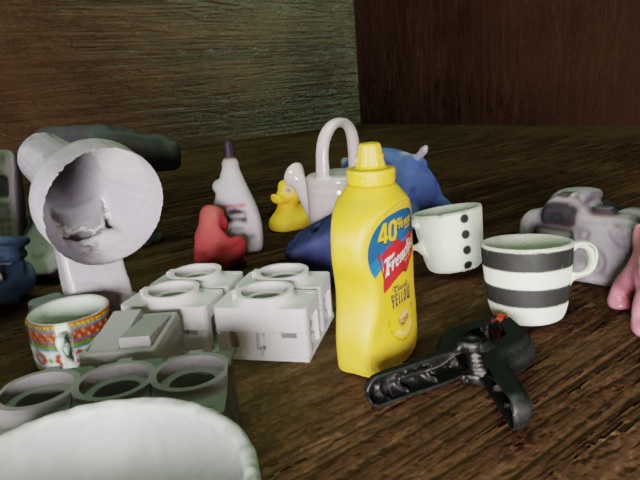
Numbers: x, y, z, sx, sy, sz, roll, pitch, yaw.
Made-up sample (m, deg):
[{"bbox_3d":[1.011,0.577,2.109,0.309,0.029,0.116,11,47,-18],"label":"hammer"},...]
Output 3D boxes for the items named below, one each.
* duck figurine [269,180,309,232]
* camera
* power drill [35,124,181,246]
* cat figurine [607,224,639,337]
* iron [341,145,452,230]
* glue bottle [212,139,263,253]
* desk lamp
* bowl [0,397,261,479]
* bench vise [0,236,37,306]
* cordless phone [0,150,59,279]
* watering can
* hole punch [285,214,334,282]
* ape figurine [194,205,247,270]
[{"bbox_3d":[-0.049,-0.067,1.016,0.077,0.086,0.105,8,20,39],"label":"duck figurine"},{"bbox_3d":[0.332,-0.015,0.685,0.137,0.101,0.142,-18,20,-40],"label":"camera"},{"bbox_3d":[-0.346,-0.093,0.966,0.230,0.208,0.075,-7,15,-8],"label":"power drill"},{"bbox_3d":[0.313,0.023,0.519,0.067,0.118,0.128,-3,15,7],"label":"cat figurine"},{"bbox_3d":[0.093,-0.091,0.958,0.119,0.141,0.257,-17,19,-38],"label":"iron"},{"bbox_3d":[-0.131,-0.065,0.865,0.078,0.173,0.037,-7,16,-9],"label":"glue bottle"},{"bbox_3d":[-0.256,-0.007,0.611,0.118,0.214,0.202,-18,20,-41],"label":"desk lamp"},{"bbox_3d":[-0.107,0.147,0.266,0.167,0.075,0.167,-4,15,1],"label":"bowl"},{"bbox_3d":[-0.412,-0.006,0.642,0.121,0.220,0.207,-5,15,-3],"label":"bench vise"},{"bbox_3d":[-0.418,-0.038,0.827,0.147,0.185,0.094,0,16,17],"label":"cordless phone"},{"bbox_3d":[0.022,-0.078,0.828,0.172,0.194,0.101,0,16,17],"label":"watering can"},{"bbox_3d":[0.007,0.003,0.735,0.101,0.091,0.108,-3,15,5],"label":"hole punch"},{"bbox_3d":[-0.146,-0.005,0.805,0.077,0.092,0.076,10,21,42],"label":"ape figurine"}]
